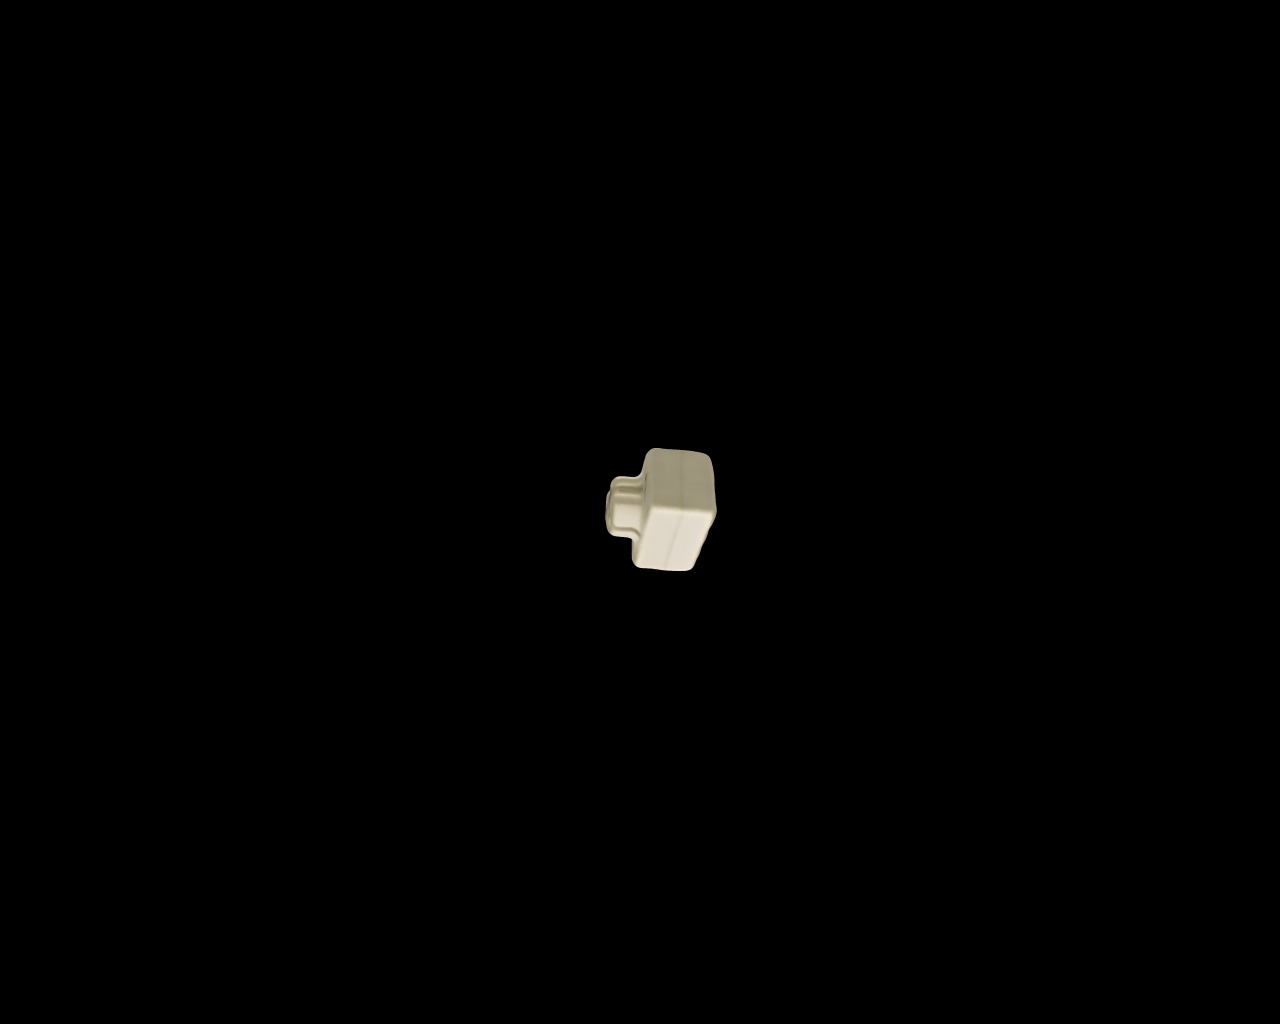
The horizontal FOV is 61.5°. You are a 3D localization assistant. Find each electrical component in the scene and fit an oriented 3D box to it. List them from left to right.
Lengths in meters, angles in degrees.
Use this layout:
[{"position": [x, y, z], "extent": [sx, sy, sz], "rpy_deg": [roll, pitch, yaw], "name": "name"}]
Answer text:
[{"position": [0.001, -0.003, 0.650], "extent": [0.077, 0.047, 0.065], "rpy_deg": [5, -36, -8], "name": "electrical component"}]
